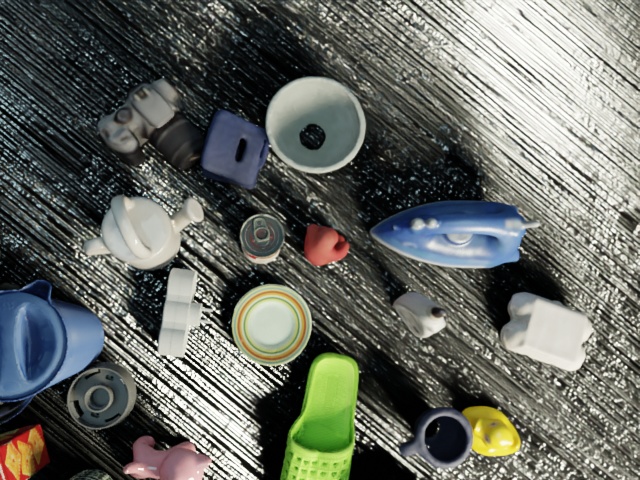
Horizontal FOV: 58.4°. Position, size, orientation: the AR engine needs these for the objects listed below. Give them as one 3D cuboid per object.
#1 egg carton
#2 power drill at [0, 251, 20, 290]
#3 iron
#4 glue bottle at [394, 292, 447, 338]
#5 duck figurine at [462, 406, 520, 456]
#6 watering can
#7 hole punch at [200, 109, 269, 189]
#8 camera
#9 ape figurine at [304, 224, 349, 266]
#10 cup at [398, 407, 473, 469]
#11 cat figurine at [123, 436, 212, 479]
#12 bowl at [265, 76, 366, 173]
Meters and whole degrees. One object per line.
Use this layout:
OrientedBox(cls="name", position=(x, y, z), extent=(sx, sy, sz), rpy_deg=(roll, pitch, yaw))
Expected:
OrientedBox(cls="egg carton", position=(0.385, 0.155, 0.977), extent=(0.150, 0.069, 0.107), rpy_deg=(19, 80, -4))
OrientedBox(cls="power drill", position=(-0.491, 0.117, 0.800), extent=(0.075, 0.208, 0.230), rpy_deg=(14, 80, -5))
OrientedBox(cls="iron", position=(0.221, -0.018, 0.944), extent=(0.258, 0.141, 0.119), rpy_deg=(1, 82, -7))
OrientedBox(cls="glue bottle", position=(0.166, 0.117, 0.901), extent=(0.037, 0.173, 0.078), rpy_deg=(-34, 87, -10))
OrientedBox(cls="duck figurine", position=(0.285, 0.317, 0.932), extent=(0.104, 0.086, 0.077), rpy_deg=(28, 80, -2))
OrientedBox(cls="watering can", position=(-0.264, -0.018, 0.855), extent=(0.173, 0.194, 0.101), rpy_deg=(-42, 88, -11))
OrientedBox(cls="hole punch", position=(-0.138, -0.149, 0.942), extent=(0.101, 0.091, 0.109), rpy_deg=(15, 80, -5))
OrientedBox(cls="camera", position=(-0.261, -0.173, 0.925), extent=(0.143, 0.100, 0.137), rpy_deg=(-43, 89, -11))
OrientedBox(cls="ape figurine", position=(0.009, 0.003, 0.939), extent=(0.076, 0.092, 0.078), rpy_deg=(-39, 88, -11))
OrientedBox(cls="cup", position=(0.174, 0.313, 0.914), extent=(0.118, 0.095, 0.092), rpy_deg=(-16, 84, -9))
OrientedBox(cls="cat figurine", position=(-0.226, 0.339, 0.848), extent=(0.128, 0.117, 0.067), rpy_deg=(7, 81, -6))
OrientedBox(cls="bowl", position=(-0.011, -0.186, 0.972), extent=(0.167, 0.074, 0.167), rpy_deg=(1, 82, -7))
